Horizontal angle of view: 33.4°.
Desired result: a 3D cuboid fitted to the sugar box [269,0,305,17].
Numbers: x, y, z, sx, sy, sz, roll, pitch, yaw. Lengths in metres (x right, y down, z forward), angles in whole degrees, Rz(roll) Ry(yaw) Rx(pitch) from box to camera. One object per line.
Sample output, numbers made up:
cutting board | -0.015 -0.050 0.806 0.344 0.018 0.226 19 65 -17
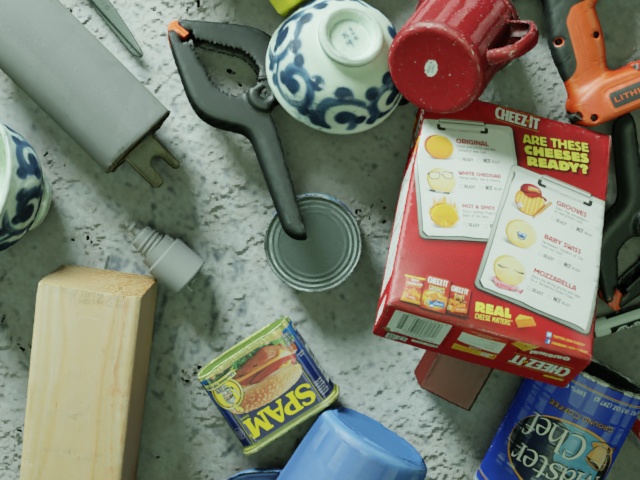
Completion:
sugar box | 0.014 -0.275 0.893 0.176 0.048 0.093 -34 98 7

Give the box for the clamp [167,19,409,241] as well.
clamp | -0.049 -0.110 0.910 0.210 0.036 0.164 30 78 -2

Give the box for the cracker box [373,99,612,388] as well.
cracker box | 0.142 -0.004 0.871 0.164 0.072 0.213 15 60 -3

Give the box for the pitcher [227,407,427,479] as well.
pitcher | -0.018 0.269 0.948 0.149 0.145 0.243 27 95 -30

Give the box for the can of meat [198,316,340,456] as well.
can of meat | -0.047 0.128 0.955 0.102 0.057 0.084 -33 95 5

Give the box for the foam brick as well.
foam brick | 0.126 0.103 0.952 0.051 0.053 0.078 27 99 -5

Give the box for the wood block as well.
wood block | -0.204 0.134 0.939 0.090 0.091 0.206 8 100 -1

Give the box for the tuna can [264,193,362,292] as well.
tuna can | -0.006 0.001 0.944 0.086 0.034 0.086 0 99 0

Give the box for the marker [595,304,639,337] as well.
marker | 0.277 0.071 0.963 0.121 0.020 0.020 -18 99 3

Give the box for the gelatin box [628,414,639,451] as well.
gelatin box | 0.318 0.158 0.950 0.089 0.073 0.030 -19 100 2

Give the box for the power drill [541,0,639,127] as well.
power drill | 0.245 -0.203 0.900 0.184 0.057 0.187 -23 96 7

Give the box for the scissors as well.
scissors | -0.234 -0.235 0.915 0.096 0.016 0.202 -21 99 5

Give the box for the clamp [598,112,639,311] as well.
clamp | 0.279 -0.025 0.936 0.120 0.039 0.171 28 98 -4

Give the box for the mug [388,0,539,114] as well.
mug | 0.116 -0.154 0.850 0.117 0.081 0.093 3 127 30

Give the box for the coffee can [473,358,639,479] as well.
coffee can | 0.210 0.173 0.938 0.103 0.103 0.140 24 99 -4
